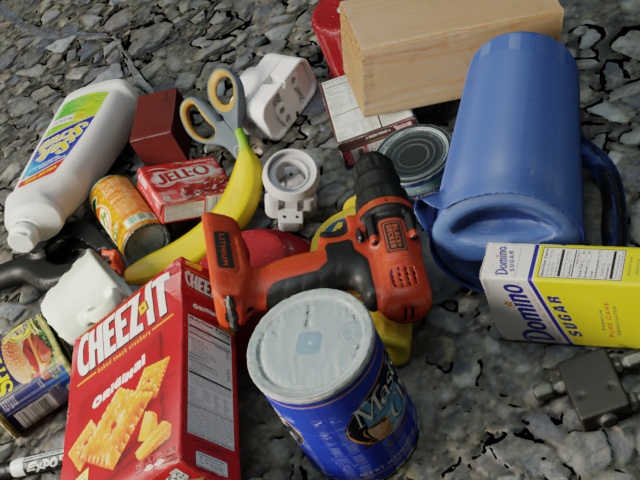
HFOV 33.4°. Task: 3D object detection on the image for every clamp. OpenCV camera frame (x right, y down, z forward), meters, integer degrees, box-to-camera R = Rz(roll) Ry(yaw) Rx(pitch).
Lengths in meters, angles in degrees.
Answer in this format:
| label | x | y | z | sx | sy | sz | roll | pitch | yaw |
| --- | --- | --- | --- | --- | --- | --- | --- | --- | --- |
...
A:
| label | x | y | z | sx | sy | sz | roll | pitch | yaw |
| --- | --- | --- | --- | --- | --- | --- | --- | --- | --- |
| clamp | -0.308 | 0.024 | 1.161 | 0.210 | 0.036 | 0.164 | 10 | 53 | 31 |

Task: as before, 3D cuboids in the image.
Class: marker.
| label | x | y | z | sx | sy | sz | roll | pitch | yaw |
| --- | --- | --- | --- | --- | --- | --- | --- | --- | --- |
| marker | -0.256 | 0.206 | 0.991 | 0.121 | 0.020 | 0.020 | -15 | 47 | 12 |

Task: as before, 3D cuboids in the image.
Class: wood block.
| label | x | y | z | sx | sy | sz | roll | pitch | yaw |
| --- | --- | --- | --- | --- | --- | --- | --- | --- | --- |
| wood block | 0.131 | -0.203 | 1.092 | 0.206 | 0.090 | 0.091 | -12 | 45 | -7 |

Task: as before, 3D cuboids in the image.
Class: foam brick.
| label | x | y | z | sx | sy | sz | roll | pitch | yaw |
| --- | --- | --- | --- | --- | --- | --- | --- | --- | --- |
| foam brick | -0.181 | -0.128 | 1.228 | 0.053 | 0.051 | 0.078 | -11 | 48 | 14 |

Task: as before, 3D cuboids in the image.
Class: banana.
| label | x | y | z | sx | sy | sz | roll | pitch | yaw |
| --- | --- | --- | --- | --- | --- | --- | --- | --- | --- |
| banana | -0.116 | -0.019 | 1.095 | 0.069 | 0.037 | 0.198 | 37 | 84 | -2 |

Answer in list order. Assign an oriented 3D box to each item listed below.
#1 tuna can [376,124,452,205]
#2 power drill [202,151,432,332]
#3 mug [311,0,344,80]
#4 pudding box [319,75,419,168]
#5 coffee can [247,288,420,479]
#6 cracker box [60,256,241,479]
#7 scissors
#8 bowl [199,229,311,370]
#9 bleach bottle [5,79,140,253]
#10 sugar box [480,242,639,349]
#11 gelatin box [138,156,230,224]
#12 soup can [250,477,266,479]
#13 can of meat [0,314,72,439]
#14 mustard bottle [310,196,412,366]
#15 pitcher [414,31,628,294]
| label | x | y | z | sx | sy | sz | roll | pitch | yaw |
| --- | --- | --- | --- | --- | --- | --- | --- | --- | --- |
| tuna can | 0.097 | -0.076 | 1.068 | 0.086 | 0.033 | 0.086 | -13 | 47 | 14 |
| power drill | -0.006 | 0.001 | 0.933 | 0.187 | 0.057 | 0.184 | -9 | 49 | -2 |
| mug | 0.046 | -0.238 | 1.201 | 0.093 | 0.081 | 0.117 | 14 | 58 | 33 |
| pudding box | 0.054 | -0.138 | 1.140 | 0.090 | 0.039 | 0.113 | -19 | 44 | 7 |
| coffee can | 0.014 | 0.121 | 0.858 | 0.103 | 0.140 | 0.103 | -13 | 47 | 14 |
| cracker box | -0.149 | 0.144 | 0.921 | 0.164 | 0.072 | 0.213 | -36 | 41 | 29 |
| scissors | -0.079 | -0.114 | 1.146 | 0.202 | 0.016 | 0.096 | 37 | 108 | 33 |
| bowl | -0.066 | 0.043 | 1.024 | 0.162 | 0.055 | 0.162 | -12 | 48 | 14 |
| bleach bottle | -0.280 | -0.080 | 1.192 | 0.103 | 0.068 | 0.250 | -11 | 38 | 23 |
| sugar box | 0.225 | 0.047 | 0.861 | 0.176 | 0.093 | 0.048 | -1 | 51 | 25 |
| gelatin box | -0.141 | -0.055 | 1.136 | 0.089 | 0.030 | 0.073 | -11 | 39 | -25 |
| soup can | -0.009 | 0.224 | 0.829 | 0.102 | 0.068 | 0.068 | 1 | 52 | 25 |
| can of meat | -0.286 | 0.130 | 1.047 | 0.084 | 0.057 | 0.102 | -34 | 45 | -9 |
| mustard bottle | 0.038 | 0.026 | 0.986 | 0.096 | 0.058 | 0.191 | 2 | 49 | 4 |
| pitcher | 0.188 | -0.074 | 0.973 | 0.145 | 0.149 | 0.242 | -16 | 41 | 32 |
